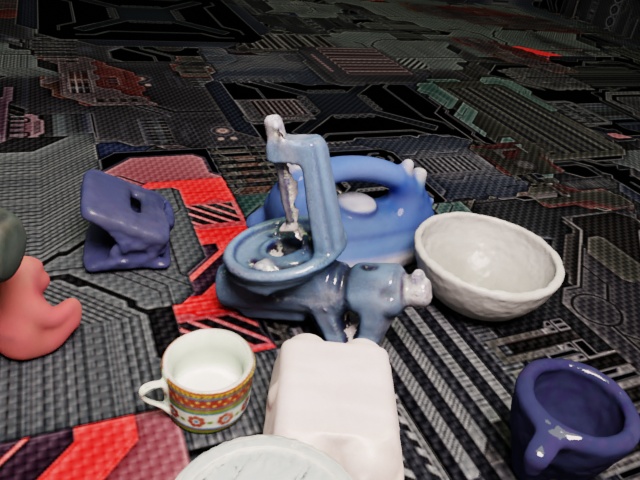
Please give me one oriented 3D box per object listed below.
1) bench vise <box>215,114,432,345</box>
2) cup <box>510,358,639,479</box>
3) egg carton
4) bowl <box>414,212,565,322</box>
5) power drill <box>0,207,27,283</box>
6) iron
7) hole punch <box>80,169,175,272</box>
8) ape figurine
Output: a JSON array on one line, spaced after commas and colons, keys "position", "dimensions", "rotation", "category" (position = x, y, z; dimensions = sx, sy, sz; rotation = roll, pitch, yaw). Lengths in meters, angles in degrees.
[{"position": [0.005, -0.005, 0.543], "dimensions": [0.207, 0.220, 0.121], "rotation": [6, 33, -3], "category": "bench vise"}, {"position": [0.180, 0.161, 0.443], "dimensions": [0.091, 0.095, 0.118], "rotation": [31, 39, 31], "category": "cup"}, {"position": [0.009, 0.139, 0.461], "dimensions": [0.107, 0.069, 0.150], "rotation": [6, 33, -4], "category": "egg carton"}, {"position": [0.182, 0.040, 0.650], "dimensions": [0.167, 0.075, 0.167], "rotation": [6, 33, -4], "category": "bowl"}, {"position": [-0.335, 0.031, 0.420], "dimensions": [0.230, 0.208, 0.075], "rotation": [4, 33, -7], "category": "power drill"}, {"position": [0.049, -0.043, 0.685], "dimensions": [0.259, 0.141, 0.118], "rotation": [-7, 36, -23], "category": "iron"}, {"position": [-0.216, -0.027, 0.647], "dimensions": [0.101, 0.091, 0.108], "rotation": [-3, 34, -17], "category": "hole punch"}, {"position": [-0.259, 0.054, 0.510], "dimensions": [0.077, 0.092, 0.076], "rotation": [20, 34, 18], "category": "ape figurine"}]
